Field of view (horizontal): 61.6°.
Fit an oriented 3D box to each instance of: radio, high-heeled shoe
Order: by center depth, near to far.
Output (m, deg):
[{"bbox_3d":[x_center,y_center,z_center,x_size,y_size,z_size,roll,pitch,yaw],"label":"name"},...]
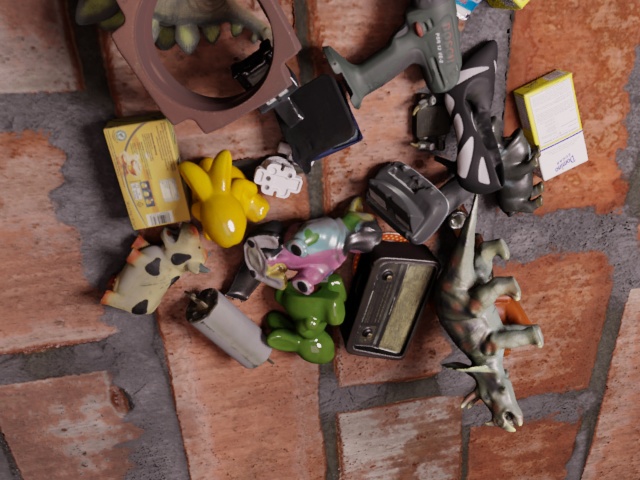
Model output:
[{"bbox_3d":[0.272,-0.200,0.866,0.086,0.145,0.248,12,102,-43],"label":"high-heeled shoe"},{"bbox_3d":[0.125,0.114,1.017,0.131,0.073,0.229,8,115,-15],"label":"radio"}]

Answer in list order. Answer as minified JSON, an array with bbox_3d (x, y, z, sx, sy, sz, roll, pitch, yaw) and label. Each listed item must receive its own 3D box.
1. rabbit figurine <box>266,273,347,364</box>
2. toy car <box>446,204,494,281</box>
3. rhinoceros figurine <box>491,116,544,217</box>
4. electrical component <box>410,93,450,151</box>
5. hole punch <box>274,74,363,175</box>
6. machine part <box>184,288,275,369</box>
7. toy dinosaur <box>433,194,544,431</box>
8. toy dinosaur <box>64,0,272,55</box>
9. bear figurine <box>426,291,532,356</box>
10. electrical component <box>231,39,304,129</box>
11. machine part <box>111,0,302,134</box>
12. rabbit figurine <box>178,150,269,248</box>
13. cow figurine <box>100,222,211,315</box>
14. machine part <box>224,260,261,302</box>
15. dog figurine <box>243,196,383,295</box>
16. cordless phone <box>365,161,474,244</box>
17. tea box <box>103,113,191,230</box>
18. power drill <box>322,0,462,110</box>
[{"bbox_3d":[-0.023,0.164,1.006,0.159,0.121,0.170,-6,113,-2],"label":"rabbit figurine"},{"bbox_3d":[0.276,-0.003,1.007,0.053,0.089,0.202,-30,116,8],"label":"toy car"},{"bbox_3d":[0.337,-0.132,0.959,0.112,0.073,0.190,-10,120,33],"label":"rhinoceros figurine"},{"bbox_3d":[0.188,-0.200,0.923,0.078,0.045,0.102,-2,115,-9],"label":"electrical component"},{"bbox_3d":[0.000,-0.189,0.858,0.116,0.092,0.142,-22,93,21],"label":"hole punch"},{"bbox_3d":[-0.164,0.165,0.989,0.079,0.079,0.243,-37,126,6],"label":"machine part"},{"bbox_3d":[0.273,0.129,0.959,0.192,0.131,0.404,-22,97,20],"label":"toy dinosaur"},{"bbox_3d":[-0.259,-0.369,0.718,0.471,0.105,0.198,26,107,-22],"label":"toy dinosaur"},{"bbox_3d":[0.304,0.147,1.064,0.196,0.132,0.120,10,140,-22],"label":"bear figurine"},{"bbox_3d":[-0.069,-0.227,0.800,0.075,0.048,0.119,-35,128,16],"label":"electrical component"},{"bbox_3d":[-0.142,-0.259,0.695,0.201,0.087,0.200,-26,115,13],"label":"machine part"},{"bbox_3d":[-0.149,-0.061,0.848,0.122,0.173,0.162,-15,121,-1],"label":"rabbit figurine"},{"bbox_3d":[-0.273,0.050,0.922,0.127,0.086,0.195,31,108,-25],"label":"cow figurine"},{"bbox_3d":[-0.120,0.055,0.983,0.084,0.039,0.139,31,103,-28],"label":"machine part"},{"bbox_3d":[-0.002,-0.003,0.936,0.219,0.192,0.108,-34,123,-43],"label":"dog figurine"},{"bbox_3d":[0.185,-0.094,0.938,0.184,0.147,0.088,-35,149,-15],"label":"cordless phone"},{"bbox_3d":[-0.270,-0.110,0.857,0.098,0.068,0.169,-10,115,-8],"label":"tea box"},{"bbox_3d":[0.109,-0.307,0.817,0.207,0.086,0.231,-29,130,7],"label":"power drill"}]
